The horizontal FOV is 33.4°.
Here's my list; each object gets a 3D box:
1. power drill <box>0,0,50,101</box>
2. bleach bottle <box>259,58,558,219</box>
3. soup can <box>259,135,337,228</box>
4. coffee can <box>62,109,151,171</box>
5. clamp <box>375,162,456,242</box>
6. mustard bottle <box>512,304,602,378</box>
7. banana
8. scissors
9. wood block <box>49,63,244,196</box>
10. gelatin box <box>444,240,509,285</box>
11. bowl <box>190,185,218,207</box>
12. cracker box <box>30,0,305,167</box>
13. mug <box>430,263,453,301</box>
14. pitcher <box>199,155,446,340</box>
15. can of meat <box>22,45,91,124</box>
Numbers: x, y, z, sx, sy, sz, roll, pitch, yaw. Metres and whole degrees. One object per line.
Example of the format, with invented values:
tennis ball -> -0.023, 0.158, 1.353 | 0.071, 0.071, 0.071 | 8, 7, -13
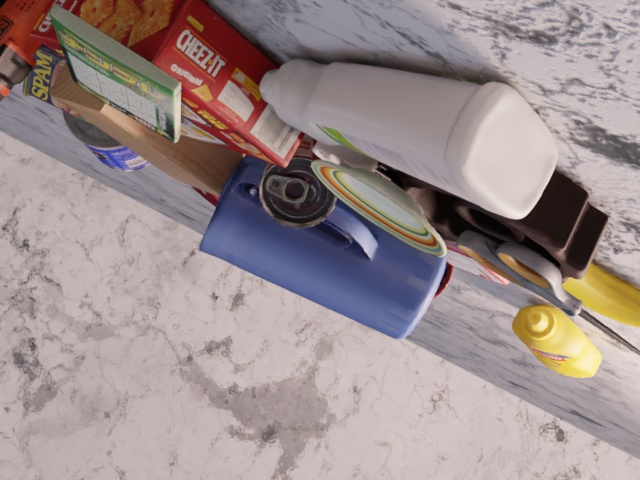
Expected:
power drill -> -0.364, -0.203, 1.058 | 0.188, 0.184, 0.057 | 35, 174, 23
bleach bottle -> 0.040, -0.089, 0.756 | 0.251, 0.068, 0.102 | 24, 172, 44
soup can -> -0.017, -0.064, 0.965 | 0.068, 0.069, 0.102 | 29, -154, -12
coffee can -> -0.241, -0.145, 1.275 | 0.103, 0.103, 0.140 | 27, 174, 3
clamp -> 0.096, -0.036, 1.029 | 0.164, 0.036, 0.210 | 28, 176, -2
mustard bottle -> 0.297, 0.125, 1.368 | 0.096, 0.058, 0.191 | 25, 173, 30
banana -> 0.252, 0.035, 0.980 | 0.197, 0.037, 0.070 | 28, 154, -17
scissors -> 0.199, 0.047, 0.845 | 0.201, 0.016, 0.096 | 30, 172, -8
wood block -> -0.167, -0.134, 1.123 | 0.091, 0.090, 0.205 | 22, 171, 39
gelatin box -> 0.163, 0.012, 1.169 | 0.089, 0.030, 0.073 | 22, 170, 44
bowl -> -0.136, -0.084, 1.381 | 0.162, 0.055, 0.162 | 39, 171, 7
cracker box -> -0.126, -0.149, 0.920 | 0.214, 0.072, 0.164 | 22, 170, 48
mug -> 0.096, 0.026, 1.270 | 0.117, 0.093, 0.081 | 13, 179, 0
pitcher -> 0.006, 0.003, 1.110 | 0.243, 0.145, 0.149 | 27, -154, 0
can of meat -> -0.270, -0.184, 1.159 | 0.084, 0.057, 0.102 | 25, 139, 0
